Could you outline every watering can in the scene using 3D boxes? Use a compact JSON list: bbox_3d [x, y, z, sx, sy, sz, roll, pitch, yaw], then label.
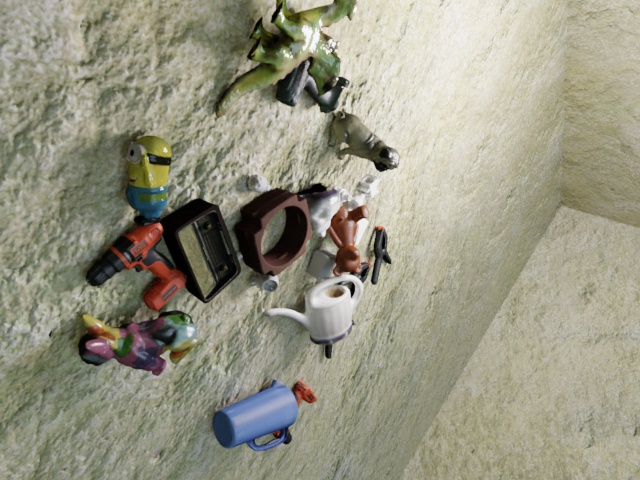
[{"bbox_3d":[-0.008,0.234,1.622,0.350,0.220,0.105,-20,30,-25],"label":"watering can"}]

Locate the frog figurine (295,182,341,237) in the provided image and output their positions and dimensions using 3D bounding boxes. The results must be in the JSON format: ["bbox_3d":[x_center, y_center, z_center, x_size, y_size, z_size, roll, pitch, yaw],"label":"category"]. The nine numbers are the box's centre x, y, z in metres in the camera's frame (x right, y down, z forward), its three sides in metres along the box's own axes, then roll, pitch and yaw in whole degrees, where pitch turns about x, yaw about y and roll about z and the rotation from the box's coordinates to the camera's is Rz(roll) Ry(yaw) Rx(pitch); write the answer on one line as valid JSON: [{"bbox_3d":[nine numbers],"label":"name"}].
[{"bbox_3d":[0.005,-0.075,1.484,0.122,0.157,0.140,0,26,24],"label":"frog figurine"}]

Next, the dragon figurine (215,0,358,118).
[{"bbox_3d":[-0.049,-0.415,1.184,0.241,0.406,0.124,25,15,-34],"label":"dragon figurine"}]
